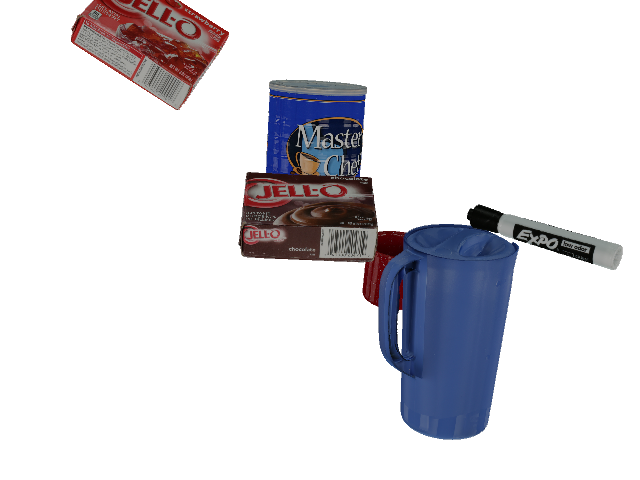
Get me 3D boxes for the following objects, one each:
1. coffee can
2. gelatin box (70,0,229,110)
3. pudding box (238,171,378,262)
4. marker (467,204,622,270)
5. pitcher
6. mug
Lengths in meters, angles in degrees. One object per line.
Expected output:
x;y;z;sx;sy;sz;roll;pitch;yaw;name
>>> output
-0.007;-0.095;1.125;0.103;0.140;0.103;3;12;-1;coffee can
-0.117;-0.142;0.739;0.089;0.073;0.030;33;-47;-8;gelatin box
-0.010;-0.021;0.901;0.113;0.039;0.090;4;32;-3;pudding box
0.164;-0.004;0.793;0.121;0.020;0.020;19;10;32;marker
0.148;0.110;1.268;0.149;0.243;0.145;7;19;11;pitcher
0.111;0.045;1.445;0.117;0.081;0.093;19;26;28;mug
